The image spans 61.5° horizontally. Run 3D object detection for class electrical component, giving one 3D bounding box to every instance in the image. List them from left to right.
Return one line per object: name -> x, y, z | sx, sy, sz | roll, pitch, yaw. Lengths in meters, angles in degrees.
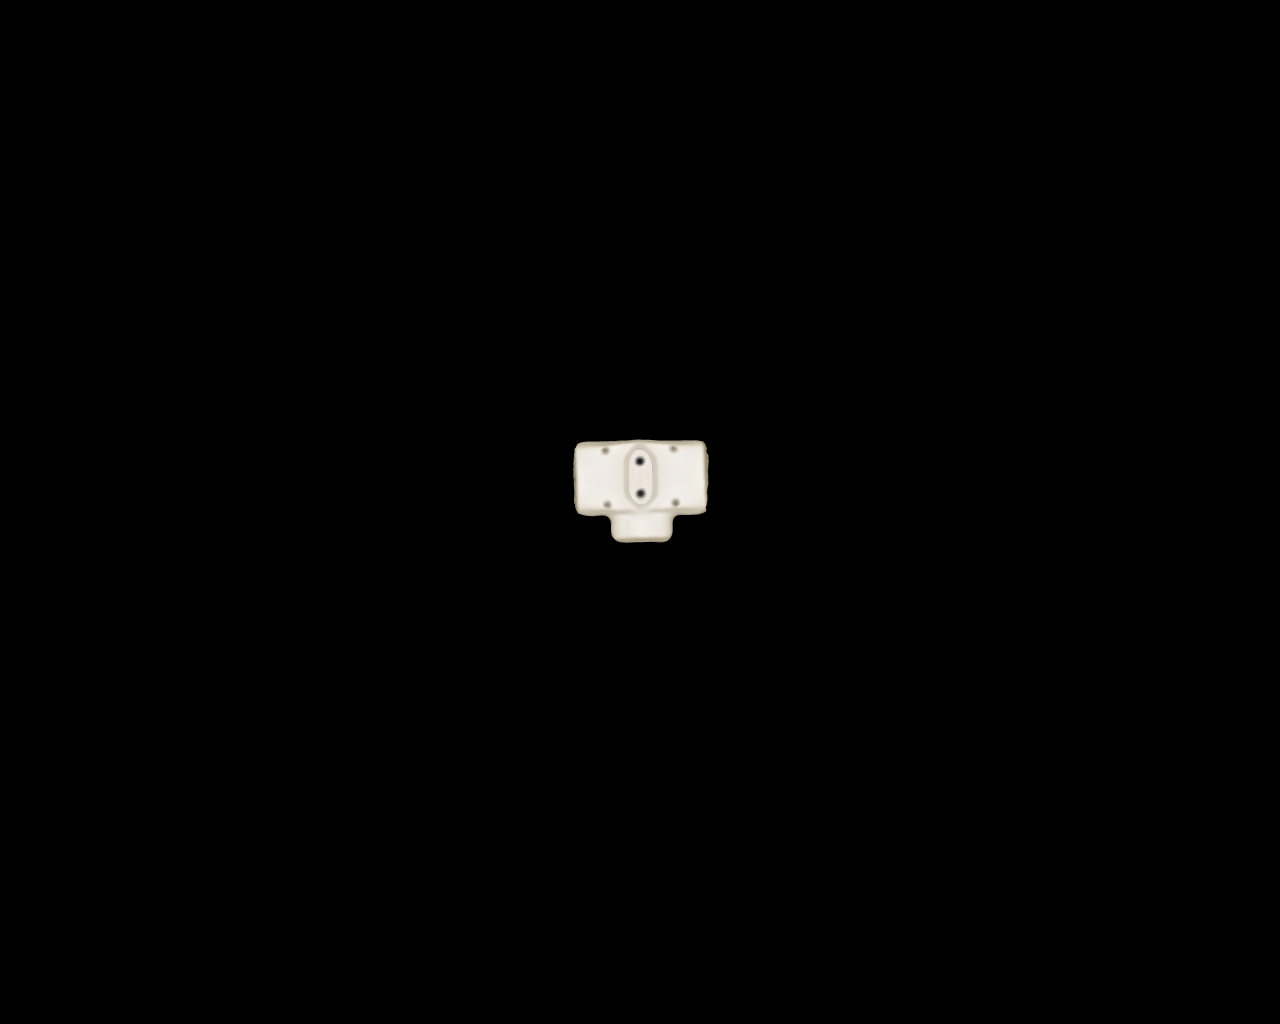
electrical component -> 0.001, -0.003, 0.650 | 0.077, 0.079, 0.043 | 0, 0, 0
